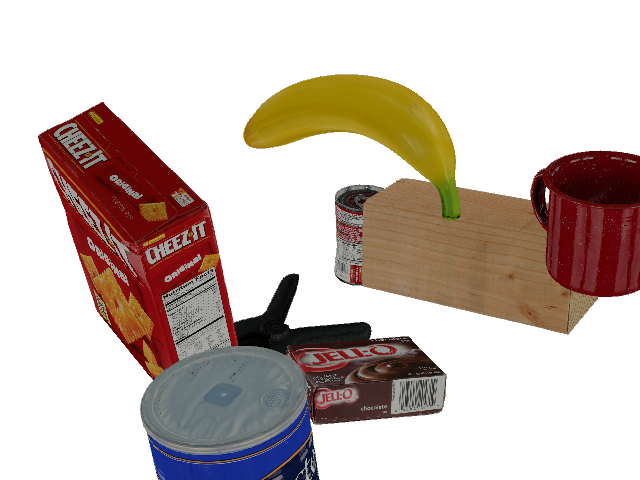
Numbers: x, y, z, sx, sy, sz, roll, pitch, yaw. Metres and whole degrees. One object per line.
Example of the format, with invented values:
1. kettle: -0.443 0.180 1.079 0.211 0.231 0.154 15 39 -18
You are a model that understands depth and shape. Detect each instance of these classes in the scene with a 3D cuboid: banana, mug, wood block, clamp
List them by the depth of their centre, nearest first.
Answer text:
1. banana: 0.018 -0.073 0.679 0.037 0.069 0.198 16 6 -45
2. mug: 0.204 -0.016 0.806 0.093 0.081 0.117 -24 35 -31
3. wood block: 0.150 0.009 1.001 0.206 0.090 0.090 12 24 29
4. clamp: -0.048 0.091 1.076 0.171 0.039 0.120 -19 38 -31

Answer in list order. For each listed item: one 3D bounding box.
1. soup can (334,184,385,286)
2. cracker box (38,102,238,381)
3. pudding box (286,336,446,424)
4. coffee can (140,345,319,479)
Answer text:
1. soup can: 0.050 -0.005 1.252 0.068 0.102 0.068 1 28 -1
2. cracker box: -0.148 0.018 0.889 0.072 0.214 0.164 -31 51 -22
3. pudding box: 0.035 0.113 0.879 0.113 0.039 0.090 -1 16 -16
4. coffee can: -0.051 0.153 0.682 0.103 0.140 0.103 -6 28 3
